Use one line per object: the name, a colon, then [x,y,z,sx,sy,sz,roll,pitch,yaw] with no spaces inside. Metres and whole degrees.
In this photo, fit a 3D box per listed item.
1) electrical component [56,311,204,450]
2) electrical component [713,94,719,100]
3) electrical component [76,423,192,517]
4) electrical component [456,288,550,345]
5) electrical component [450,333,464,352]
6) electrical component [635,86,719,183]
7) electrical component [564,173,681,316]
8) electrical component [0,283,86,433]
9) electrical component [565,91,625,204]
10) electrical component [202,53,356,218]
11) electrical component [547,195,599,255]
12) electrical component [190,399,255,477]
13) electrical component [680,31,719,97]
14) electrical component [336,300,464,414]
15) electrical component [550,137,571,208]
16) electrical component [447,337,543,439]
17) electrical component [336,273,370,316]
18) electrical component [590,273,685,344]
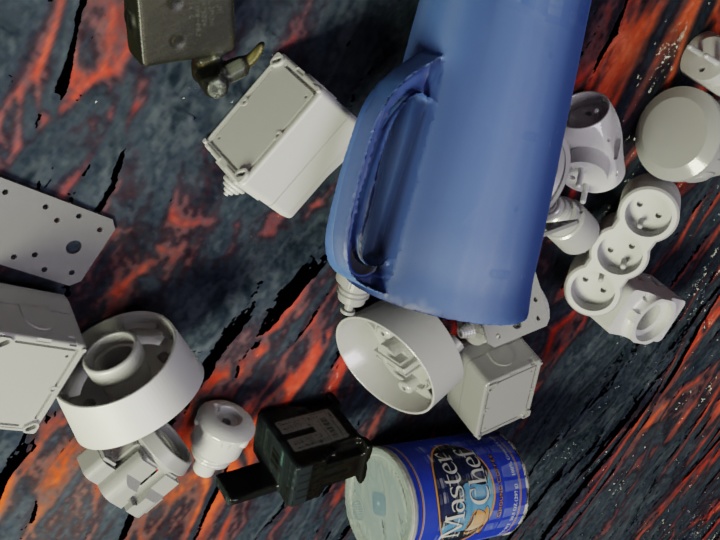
electrical component: [-0.159,0.077,0.736,0.099,0.099,0.064,-31,129,-13]
electrical component: [0.366,-0.170,0.957,0.100,0.048,0.099,-8,127,-31]
electrical component: [-0.165,0.143,0.810,0.057,0.058,0.078,-40,137,1]
electrical component: [0.122,0.042,0.948,0.081,0.043,0.043,-20,132,-23]
electrical component: [0.063,0.083,0.938,0.062,0.048,0.048,-44,137,-9]
electrical component: [0.281,-0.113,0.918,0.051,0.080,0.080,4,120,-44]
electrical component: [0.237,-0.028,0.970,0.138,0.052,0.073,-60,177,29]
electrical component: [-0.231,0.059,0.698,0.062,0.061,0.096,14,121,-42]
electrical component: [0.186,-0.090,0.874,0.077,0.043,0.079,61,38,-46]
electrical component: [-0.052,-0.082,0.712,0.096,0.061,0.061,-49,137,6]
electrical component: [0.175,-0.043,0.922,0.040,0.040,0.078,-49,136,6]
electrical component: [-0.114,0.137,0.852,0.048,0.048,0.062,2,128,-37]
electrical component: [0.298,-0.168,0.888,0.079,0.077,0.043,15,113,-42]
electrical component: [0.034,0.067,0.869,0.064,0.099,0.099,-33,136,-19]
electrical component: [0.114,-0.076,0.839,0.108,0.060,0.108,-19,132,-23]
electrical component: [0.119,0.104,0.987,0.062,0.061,0.096,-21,140,-22]
electrical component: [0.000,0.000,0.829,0.040,0.040,0.078,-4,125,-34]
electrical component: [0.265,0.035,1.037,0.089,0.055,0.050,11,116,-41]
